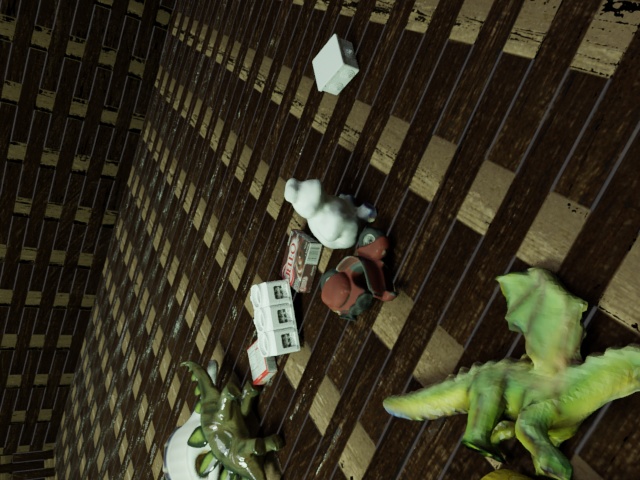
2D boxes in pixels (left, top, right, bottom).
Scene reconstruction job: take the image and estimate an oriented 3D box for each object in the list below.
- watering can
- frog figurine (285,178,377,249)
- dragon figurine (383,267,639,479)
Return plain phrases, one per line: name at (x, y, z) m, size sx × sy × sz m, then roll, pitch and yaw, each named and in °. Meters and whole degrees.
watering can at (-0.311, 0.499, 1.315) m, size 0.221 × 0.103 × 0.355 m, roll -32°, pitch 52°, yaw 43°
frog figurine at (0.003, -0.048, 0.956) m, size 0.120 × 0.159 × 0.140 m, roll -62°, pitch 39°, yaw 28°
dragon figurine at (0.243, 0.152, 0.642) m, size 0.410 × 0.121 × 0.246 m, roll 2°, pitch 66°, yaw 53°
